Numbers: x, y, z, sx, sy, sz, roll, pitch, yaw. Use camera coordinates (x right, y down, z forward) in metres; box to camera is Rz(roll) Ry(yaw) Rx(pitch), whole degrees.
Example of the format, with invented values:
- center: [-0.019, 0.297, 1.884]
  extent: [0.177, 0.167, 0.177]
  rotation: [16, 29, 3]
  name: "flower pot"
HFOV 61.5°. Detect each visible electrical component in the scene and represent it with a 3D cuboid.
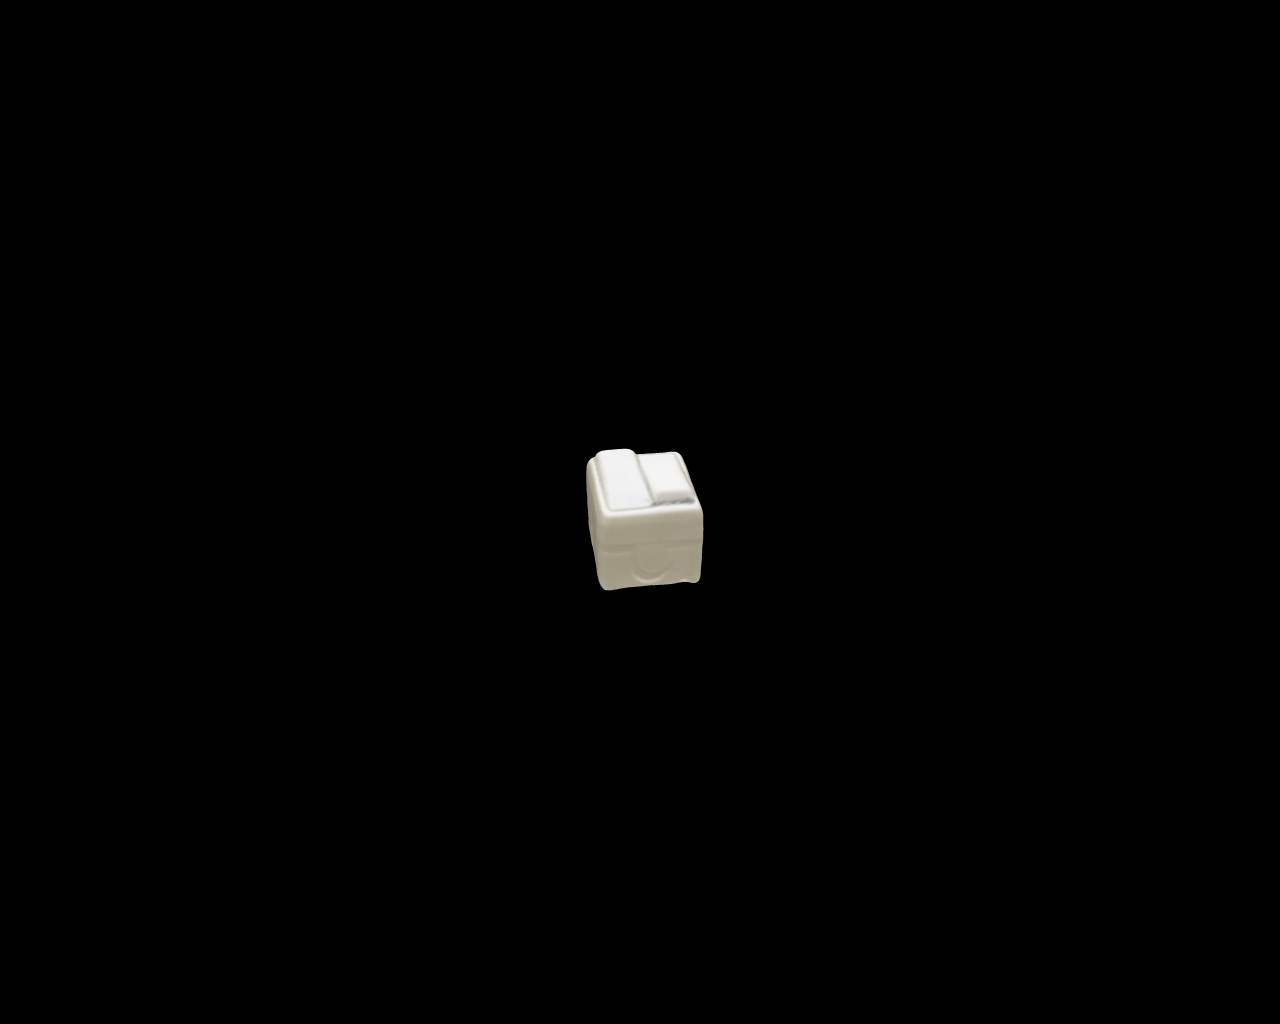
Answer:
- center: [0.001, -0.003, 0.650]
  extent: [0.062, 0.061, 0.096]
  rotation: [-4, 30, -6]
  name: "electrical component"
